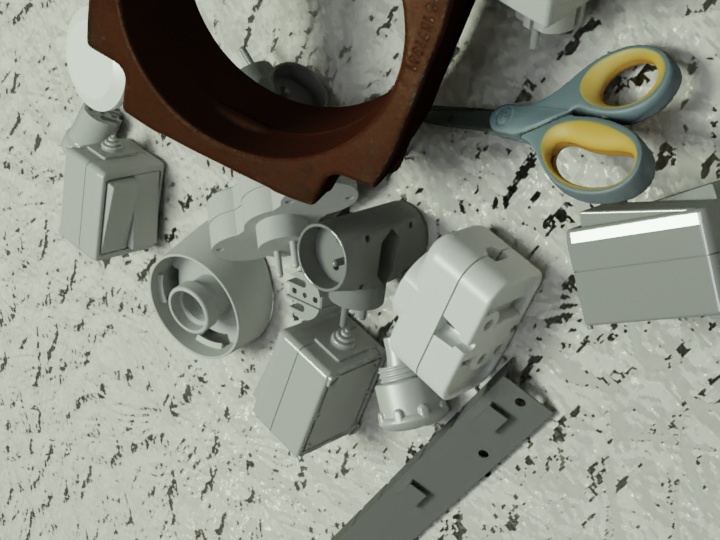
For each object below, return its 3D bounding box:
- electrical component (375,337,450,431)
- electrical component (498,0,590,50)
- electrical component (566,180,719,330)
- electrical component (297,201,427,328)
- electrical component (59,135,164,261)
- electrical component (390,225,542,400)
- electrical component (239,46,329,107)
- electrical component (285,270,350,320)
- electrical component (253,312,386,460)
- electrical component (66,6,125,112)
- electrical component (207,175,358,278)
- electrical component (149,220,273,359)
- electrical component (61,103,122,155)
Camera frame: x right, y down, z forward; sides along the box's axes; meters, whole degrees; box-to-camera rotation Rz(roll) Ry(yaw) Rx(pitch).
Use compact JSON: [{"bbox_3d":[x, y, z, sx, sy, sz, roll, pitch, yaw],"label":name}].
[{"bbox_3d":[0.031,0.073,0.711,0.048,0.048,0.062,-16,85,46],"label":"electrical component"},{"bbox_3d":[0.101,-0.149,0.560,0.047,0.066,0.076,39,151,28],"label":"electrical component"},{"bbox_3d":[0.162,-0.010,0.543,0.096,0.062,0.061,-9,97,45],"label":"electrical component"},{"bbox_3d":[0.000,0.000,0.693,0.043,0.077,0.079,27,121,36],"label":"electrical component"},{"bbox_3d":[-0.200,-0.062,0.876,0.061,0.062,0.096,33,124,33],"label":"electrical component"},{"bbox_3d":[0.060,0.023,0.658,0.059,0.054,0.095,42,128,27],"label":"electrical component"},{"bbox_3d":[-0.067,-0.117,0.742,0.079,0.044,0.077,59,138,13],"label":"electrical component"},{"bbox_3d":[-0.023,0.013,0.741,0.040,0.046,0.040,15,113,40],"label":"electrical component"},{"bbox_3d":[-0.029,0.072,0.755,0.061,0.062,0.096,41,128,28],"label":"electrical component"},{"bbox_3d":[-0.190,-0.166,0.841,0.080,0.051,0.080,16,114,40],"label":"electrical component"},{"bbox_3d":[-0.054,-0.032,0.737,0.138,0.052,0.073,-29,62,45],"label":"electrical component"},{"bbox_3d":[-0.113,0.016,0.834,0.099,0.064,0.099,19,126,28],"label":"electrical component"},{"bbox_3d":[-0.223,-0.115,0.899,0.040,0.040,0.046,50,126,21],"label":"electrical component"}]
